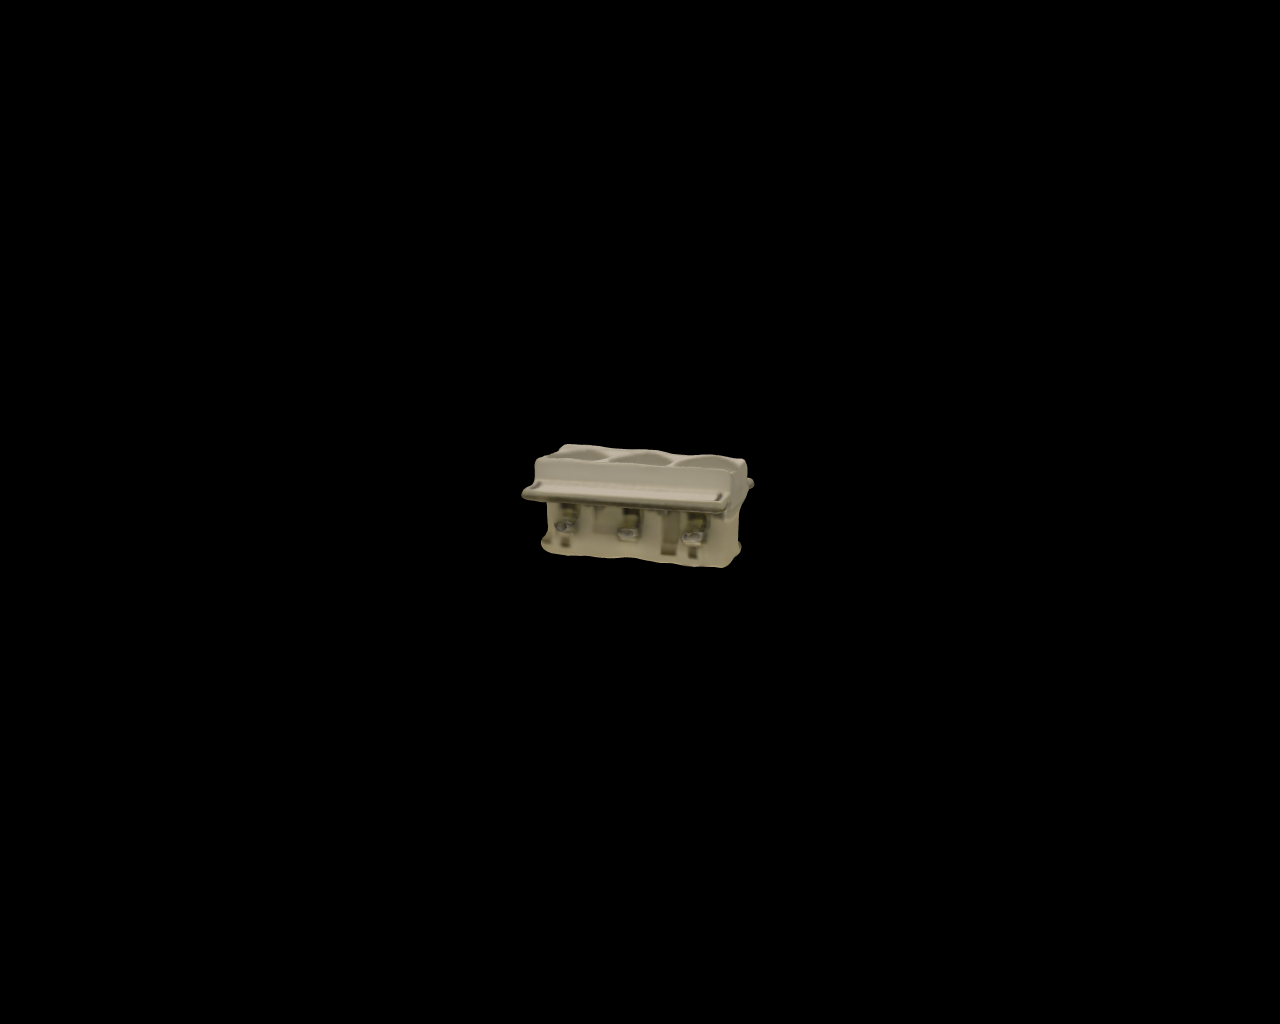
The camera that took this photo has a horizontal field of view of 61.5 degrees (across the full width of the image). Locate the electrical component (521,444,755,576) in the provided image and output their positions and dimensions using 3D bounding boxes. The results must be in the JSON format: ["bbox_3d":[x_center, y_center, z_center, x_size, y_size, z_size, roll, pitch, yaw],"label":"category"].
[{"bbox_3d":[0.001,-0.003,0.650,0.121,0.063,0.079,5,16,18],"label":"electrical component"}]
